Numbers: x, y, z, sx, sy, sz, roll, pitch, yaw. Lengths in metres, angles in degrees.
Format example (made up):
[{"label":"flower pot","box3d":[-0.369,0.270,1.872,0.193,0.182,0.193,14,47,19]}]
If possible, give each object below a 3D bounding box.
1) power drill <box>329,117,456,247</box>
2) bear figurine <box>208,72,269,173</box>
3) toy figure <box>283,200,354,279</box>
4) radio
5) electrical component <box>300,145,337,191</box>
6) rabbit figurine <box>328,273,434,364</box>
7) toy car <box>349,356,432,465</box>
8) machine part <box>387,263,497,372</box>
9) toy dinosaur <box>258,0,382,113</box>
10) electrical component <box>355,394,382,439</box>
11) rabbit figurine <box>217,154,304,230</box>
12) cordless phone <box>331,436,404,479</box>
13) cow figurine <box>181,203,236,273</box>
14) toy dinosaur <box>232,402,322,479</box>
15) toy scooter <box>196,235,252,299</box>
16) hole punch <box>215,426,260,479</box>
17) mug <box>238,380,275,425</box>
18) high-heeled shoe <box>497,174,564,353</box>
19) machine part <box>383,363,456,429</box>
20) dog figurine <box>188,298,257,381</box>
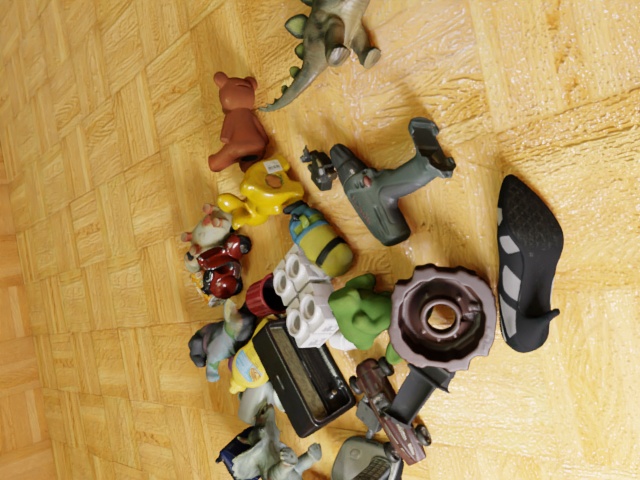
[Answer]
[{"label":"power drill","box3d":[0.118,-0.120,0.928,0.207,0.086,0.232,-37,68,37]},{"label":"bear figurine","box3d":[-0.189,-0.260,1.190,0.132,0.120,0.196,-29,74,47]},{"label":"toy figure","box3d":[-0.004,-0.004,1.068,0.089,0.082,0.180,-51,59,39]},{"label":"radio","box3d":[-0.032,0.270,1.099,0.073,0.131,0.230,-47,63,38]},{"label":"electrical component","box3d":[-0.004,-0.140,1.054,0.102,0.045,0.078,58,148,38]},{"label":"rabbit figurine","box3d":[0.119,0.135,0.942,0.170,0.121,0.159,-14,89,31]},{"label":"toy car","box3d":[0.126,0.313,0.988,0.089,0.053,0.202,-34,69,19]},{"label":"machine part","box3d":[0.193,0.120,0.853,0.180,0.056,0.179,2,99,13]},{"label":"toy dinosaur","box3d":[0.027,-0.389,0.967,0.471,0.105,0.199,-51,53,26]},{"label":"electrical component","box3d":[0.098,0.342,1.056,0.063,0.021,0.094,32,117,38]},{"label":"rabbit figurine","box3d":[-0.131,-0.078,1.154,0.122,0.162,0.173,54,149,9]},{"label":"cordless phone","box3d":[0.056,0.451,1.000,0.147,0.184,0.088,-1,99,45]},{"label":"cow figurine","box3d":[-0.273,0.003,1.327,0.195,0.127,0.086,-51,61,21]},{"label":"toy dinosaur","box3d":[-0.044,0.544,1.133,0.192,0.131,0.405,-40,78,34]},{"label":"toy scooter","box3d":[-0.241,0.071,1.280,0.075,0.135,0.183,39,123,33]},{"label":"hole punch","box3d":[-0.161,0.507,1.271,0.116,0.142,0.092,53,132,8]},{"label":"mug","box3d":[-0.149,0.368,1.278,0.110,0.080,0.107,25,100,47]},{"label":"high-heeled shoe","box3d":[0.293,0.038,0.802,0.145,0.086,0.249,109,158,-66]},{"label":"machine part","box3d":[0.170,0.263,0.932,0.084,0.039,0.139,37,93,30]},{"label":"dog figurine","box3d":[-0.231,0.219,1.317,0.192,0.108,0.219,36,116,40]}]
